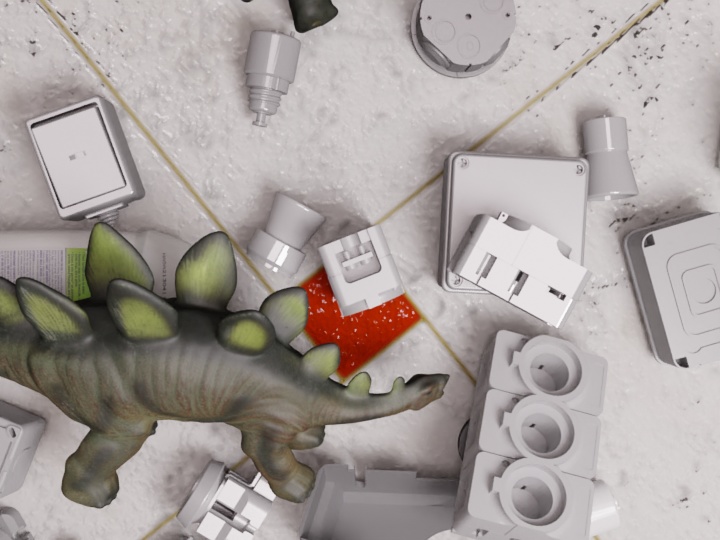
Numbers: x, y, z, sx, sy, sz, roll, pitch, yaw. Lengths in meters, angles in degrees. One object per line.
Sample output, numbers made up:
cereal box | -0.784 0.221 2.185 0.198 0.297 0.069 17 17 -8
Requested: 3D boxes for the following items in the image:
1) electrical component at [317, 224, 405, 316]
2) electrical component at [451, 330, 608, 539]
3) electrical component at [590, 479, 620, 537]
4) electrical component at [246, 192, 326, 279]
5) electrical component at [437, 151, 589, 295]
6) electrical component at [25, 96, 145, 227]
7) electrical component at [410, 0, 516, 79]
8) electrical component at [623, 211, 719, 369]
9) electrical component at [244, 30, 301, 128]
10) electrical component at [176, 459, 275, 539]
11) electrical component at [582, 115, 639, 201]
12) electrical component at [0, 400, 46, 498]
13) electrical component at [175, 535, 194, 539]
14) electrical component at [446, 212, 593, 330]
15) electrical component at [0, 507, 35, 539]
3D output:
electrical component | 0.000 0.000 0.821 0.050 0.089 0.055 -21 93 -2
electrical component | 0.130 0.130 0.812 0.089 0.061 0.150 15 61 -3
electrical component | 0.171 0.196 0.859 0.078 0.040 0.040 -18 92 -1
electrical component | -0.058 -0.027 0.840 0.045 0.045 0.055 29 91 -3
electrical component | 0.118 -0.035 0.842 0.109 0.056 0.108 3 92 -3
electrical component | -0.208 -0.078 0.824 0.062 0.061 0.096 -20 92 -2
electrical component | 0.081 -0.192 0.838 0.080 0.051 0.080 0 92 -2
electrical component | 0.262 0.015 0.849 0.078 0.057 0.113 -16 92 -2
electrical component | -0.071 -0.151 0.838 0.040 0.040 0.078 11 91 -3
electrical component | -0.106 0.184 0.839 0.057 0.058 0.078 32 85 -4
electrical component | 0.196 -0.089 0.852 0.044 0.044 0.065 -4 87 -2
electrical component | -0.301 0.129 0.830 0.096 0.061 0.061 22 91 5
electrical component | -0.151 0.245 0.847 0.078 0.040 0.040 -44 93 0
electrical component | 0.118 -0.003 0.787 0.089 0.050 0.055 28 91 -3
electrical component | -0.287 0.221 0.832 0.058 0.057 0.078 -29 93 -1
